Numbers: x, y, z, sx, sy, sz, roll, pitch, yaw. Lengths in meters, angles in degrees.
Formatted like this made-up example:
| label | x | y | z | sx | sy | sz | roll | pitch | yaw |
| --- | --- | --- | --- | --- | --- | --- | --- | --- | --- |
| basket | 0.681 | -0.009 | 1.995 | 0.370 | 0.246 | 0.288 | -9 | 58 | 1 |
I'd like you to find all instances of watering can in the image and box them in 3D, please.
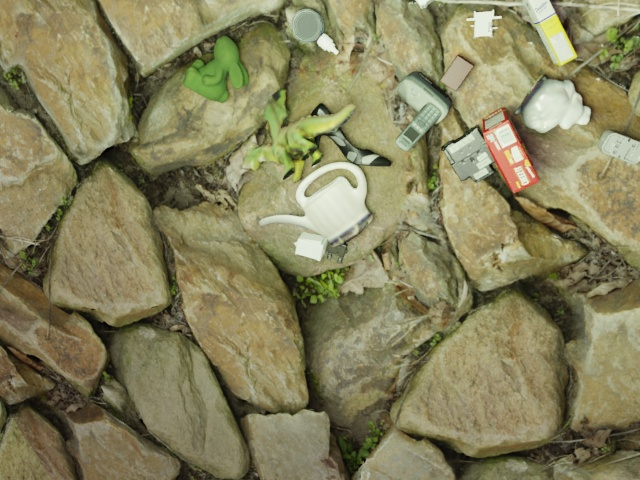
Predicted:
| label | x | y | z | sx | sy | sz | roll | pitch | yaw |
| --- | --- | --- | --- | --- | --- | --- | --- | --- | --- |
| watering can | 0.005 | -0.075 | 1.500 | 0.344 | 0.105 | 0.224 | -35 | 95 | 19 |

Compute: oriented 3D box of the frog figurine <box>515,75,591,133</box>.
| label | x | y | z | sx | sy | sz | roll | pitch | yaw |
| --- | --- | --- | --- | --- | --- | --- | --- | --- | --- |
| frog figurine | 0.579 | -0.320 | 1.261 | 0.160 | 0.122 | 0.137 | 35 | 96 | 13 |

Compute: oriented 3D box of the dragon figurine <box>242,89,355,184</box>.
| label | x | y | z | sx | sy | sz | roll | pitch | yaw |
| --- | --- | --- | --- | --- | --- | --- | --- | --- | --- |
| dragon figurine | -0.082 | -0.307 | 1.418 | 0.403 | 0.123 | 0.245 | -43 | 71 | 34 |
